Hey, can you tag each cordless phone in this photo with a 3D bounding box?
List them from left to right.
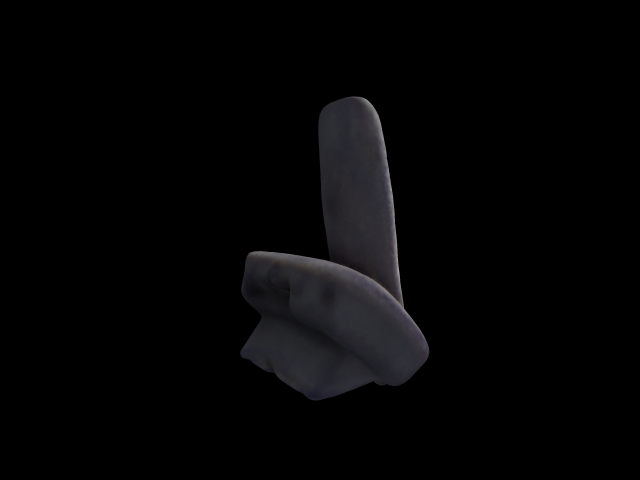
[{"bbox_3d":[0.004,0.001,0.400,0.094,0.185,0.147,-3,5,-37],"label":"cordless phone"}]
